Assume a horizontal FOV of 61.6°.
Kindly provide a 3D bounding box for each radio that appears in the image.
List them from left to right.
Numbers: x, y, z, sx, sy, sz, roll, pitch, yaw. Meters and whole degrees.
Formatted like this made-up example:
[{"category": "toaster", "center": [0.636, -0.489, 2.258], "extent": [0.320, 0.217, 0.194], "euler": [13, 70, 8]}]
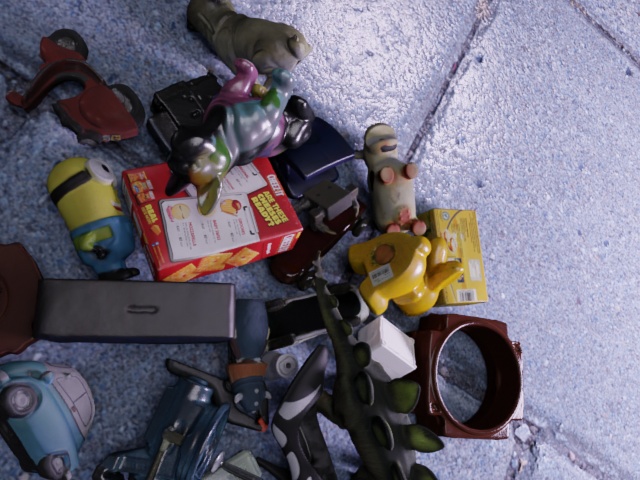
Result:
[{"category": "radio", "center": [-0.228, 0.095, 0.690], "extent": [0.230, 0.131, 0.073], "euler": [4, 76, -14]}]

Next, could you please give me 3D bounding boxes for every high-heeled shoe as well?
[{"category": "high-heeled shoe", "center": [0.003, 0.273, 0.746], "extent": [0.145, 0.086, 0.248], "euler": [26, 110, 5]}]

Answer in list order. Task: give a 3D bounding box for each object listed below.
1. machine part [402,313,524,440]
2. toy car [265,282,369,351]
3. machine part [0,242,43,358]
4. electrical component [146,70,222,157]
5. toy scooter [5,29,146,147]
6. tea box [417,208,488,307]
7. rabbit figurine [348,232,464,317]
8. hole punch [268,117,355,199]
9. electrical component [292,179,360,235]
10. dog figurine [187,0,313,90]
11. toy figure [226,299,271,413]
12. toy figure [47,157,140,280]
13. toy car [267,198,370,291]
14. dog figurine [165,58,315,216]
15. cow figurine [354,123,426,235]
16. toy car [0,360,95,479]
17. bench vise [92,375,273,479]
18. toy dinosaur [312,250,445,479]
[{"category": "machine part", "center": [0.245, 0.230, 0.911], "extent": [0.201, 0.087, 0.201], "euler": [11, 75, -22]}, {"category": "toy car", "center": [-0.017, 0.118, 0.836], "extent": [0.202, 0.056, 0.073], "euler": [-12, 79, -23]}, {"category": "machine part", "center": [-0.428, 0.075, 0.662], "extent": [0.179, 0.056, 0.179], "euler": [6, 76, -24]}, {"category": "electrical component", "center": [-0.194, -0.183, 0.826], "extent": [0.134, 0.058, 0.115], "euler": [-37, 92, -27]}, {"category": "toy scooter", "center": [-0.347, -0.198, 0.752], "extent": [0.184, 0.075, 0.135], "euler": [48, 64, -4]}, {"category": "tea box", "center": [0.232, 0.033, 0.960], "extent": [0.098, 0.068, 0.169], "euler": [3, 76, -24]}, {"category": "rabbit figurine", "center": [0.146, 0.058, 0.878], "extent": [0.162, 0.122, 0.173], "euler": [-33, 133, 5]}, {"category": "hole punch", "center": [-0.019, -0.144, 0.881], "extent": [0.142, 0.092, 0.115], "euler": [-29, 87, -23]}, {"category": "electrical component", "center": [0.015, -0.053, 0.850], "extent": [0.102, 0.078, 0.045], "euler": [-41, 139, -29]}, {"category": "dog figurine", "center": [-0.117, -0.327, 0.837], "extent": [0.190, 0.172, 0.121], "euler": [47, 53, -16]}, {"category": "toy figure", "center": [-0.099, 0.160, 0.749], "extent": [0.064, 0.058, 0.154], "euler": [3, 76, -13]}, {"category": "toy figure", "center": [-0.305, -0.027, 0.727], "extent": [0.089, 0.082, 0.180], "euler": [-16, 87, -29]}, {"category": "toy car", "center": [-0.002, -0.003, 0.873], "extent": [0.089, 0.053, 0.202], "euler": [40, 62, 12]}, {"category": "dog figurine", "center": [-0.116, -0.130, 0.748], "extent": [0.109, 0.191, 0.219], "euler": [29, 81, 25]}, {"category": "cow figurine", "center": [0.116, -0.103, 0.922], "extent": [0.085, 0.127, 0.194], "euler": [-13, 99, -13]}, {"category": "toy car", "center": [-0.330, 0.205, 0.652], "extent": [0.103, 0.109, 0.161], "euler": [-38, 104, -44]}, {"category": "bench vise", "center": [-0.150, 0.300, 0.673], "extent": [0.241, 0.128, 0.223], "euler": [21, 61, 5]}, {"category": "toy dinosaur", "center": [0.071, 0.239, 0.769], "extent": [0.105, 0.198, 0.471], "euler": [-29, 92, -30]}]
